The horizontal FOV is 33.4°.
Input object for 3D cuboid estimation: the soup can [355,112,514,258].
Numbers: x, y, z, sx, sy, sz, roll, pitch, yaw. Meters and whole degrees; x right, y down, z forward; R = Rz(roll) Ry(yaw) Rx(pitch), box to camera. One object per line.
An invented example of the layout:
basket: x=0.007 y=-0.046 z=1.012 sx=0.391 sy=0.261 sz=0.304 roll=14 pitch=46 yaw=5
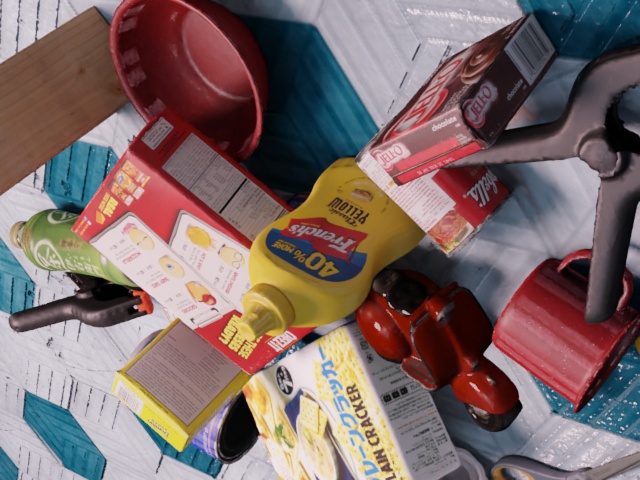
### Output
soup can: x=0.084 y=-0.046 z=0.793 sx=0.102 sy=0.068 sz=0.069 roll=45 pitch=144 yaw=2

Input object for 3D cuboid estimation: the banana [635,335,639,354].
banana: x=0.299 y=0.149 z=0.796 sx=0.070 sy=0.037 sz=0.197 roll=-9 pitch=118 yaw=45

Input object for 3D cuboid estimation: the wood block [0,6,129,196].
wood block: x=-0.263 y=-0.111 z=0.950 sx=0.090 sy=0.205 sz=0.091 roll=53 pitch=143 yaw=-10

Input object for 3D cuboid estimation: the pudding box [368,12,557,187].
pudding box: x=0.094 y=-0.091 z=0.701 sx=0.039 sy=0.113 sz=0.090 roll=51 pitch=143 yaw=-14

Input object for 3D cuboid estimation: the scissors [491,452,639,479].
scissors: x=0.215 y=0.204 z=0.948 sx=0.096 sy=0.016 sz=0.202 roll=36 pitch=143 yaw=13

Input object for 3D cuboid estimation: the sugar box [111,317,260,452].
sugar box: x=-0.109 y=0.112 z=1.039 sx=0.093 sy=0.176 sz=0.048 roll=40 pitch=142 yaw=9

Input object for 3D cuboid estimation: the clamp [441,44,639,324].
clamp: x=0.188 y=-0.048 z=0.682 sx=0.164 sy=0.036 sz=0.210 roll=51 pitch=131 yaw=2

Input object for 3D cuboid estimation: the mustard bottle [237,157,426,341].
mustard bottle: x=0.001 y=0.013 z=0.825 sx=0.096 sy=0.191 sz=0.058 roll=30 pitch=141 yaw=20

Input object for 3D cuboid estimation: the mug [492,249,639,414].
mug: x=0.186 y=0.058 z=0.783 sx=0.082 sy=0.093 sz=0.117 roll=36 pitch=127 yaw=21

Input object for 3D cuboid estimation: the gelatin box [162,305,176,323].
gelatin box: x=-0.133 y=0.072 z=1.147 sx=0.089 sy=0.030 sz=0.073 roll=12 pitch=132 yaw=43

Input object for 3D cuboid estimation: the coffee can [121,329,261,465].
coffee can: x=-0.137 y=0.173 z=1.187 sx=0.140 sy=0.102 sz=0.103 roll=23 pitch=138 yaw=27

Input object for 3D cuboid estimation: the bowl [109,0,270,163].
bowl: x=-0.097 y=-0.143 z=0.885 sx=0.162 sy=0.055 sz=0.162 roll=26 pitch=140 yaw=24

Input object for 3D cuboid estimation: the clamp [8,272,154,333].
clamp: x=-0.262 y=0.060 z=1.225 sx=0.172 sy=0.120 sz=0.039 roll=-1 pitch=134 yaw=19

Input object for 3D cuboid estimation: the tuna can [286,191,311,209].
tuna can: x=-0.006 y=0.001 z=0.953 sx=0.086 sy=0.033 sz=0.086 roll=26 pitch=138 yaw=26

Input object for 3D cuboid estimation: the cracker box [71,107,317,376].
cracker box: x=-0.093 y=0.005 z=0.927 sx=0.213 sy=0.072 sz=0.164 roll=39 pitch=143 yaw=-7
